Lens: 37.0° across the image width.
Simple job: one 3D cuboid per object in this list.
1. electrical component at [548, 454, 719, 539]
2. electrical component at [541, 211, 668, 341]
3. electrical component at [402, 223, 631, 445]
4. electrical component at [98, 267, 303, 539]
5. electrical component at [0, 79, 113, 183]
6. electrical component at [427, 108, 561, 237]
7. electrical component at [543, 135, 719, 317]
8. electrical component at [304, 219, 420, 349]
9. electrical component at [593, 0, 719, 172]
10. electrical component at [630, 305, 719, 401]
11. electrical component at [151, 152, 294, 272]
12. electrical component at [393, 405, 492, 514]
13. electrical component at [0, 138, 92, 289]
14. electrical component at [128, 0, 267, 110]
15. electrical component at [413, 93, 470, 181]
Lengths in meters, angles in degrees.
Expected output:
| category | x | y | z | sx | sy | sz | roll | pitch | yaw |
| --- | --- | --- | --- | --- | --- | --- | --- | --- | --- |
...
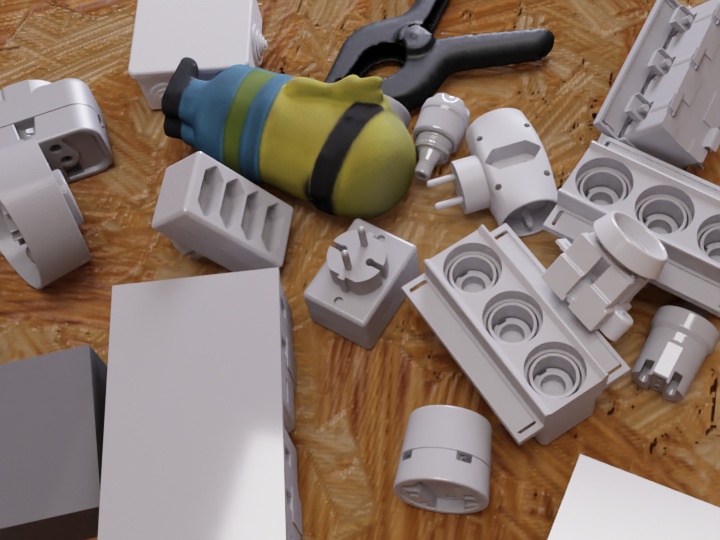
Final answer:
| category | x | y | z | sx | sy | sz | roll | pitch | yaw |
| --- | --- | --- | --- | --- | --- | --- | --- | --- | --- |
| electrical component | 0.132 | 0.207 | 0.560 | 0.105 | 0.060 | 0.186 | 20 | 66 | 17 |
| electrical component | 0.146 | -0.001 | 0.630 | 0.066 | 0.048 | 0.055 | 50 | 120 | 22 |
| electrical component | 0.092 | 0.041 | 0.654 | 0.079 | 0.063 | 0.121 | -31 | 62 | -10 |
| electrical component | -0.093 | 0.099 | 0.649 | 0.105 | 0.060 | 0.186 | -6 | 61 | 4 |
| electrical component | -0.234 | -0.097 | 0.778 | 0.095 | 0.053 | 0.059 | -19 | 61 | -3 |
| electrical component | 0.085 | -0.060 | 0.721 | 0.079 | 0.043 | 0.077 | -16 | 61 | -1 |
| electrical component | 0.188 | -0.023 | 0.676 | 0.121 | 0.063 | 0.078 | 29 | 69 | 21 |
| electrical component | 0.000 | 0.000 | 0.681 | 0.047 | 0.076 | 0.065 | 26 | 68 | 20 |
| electrical component | 0.216 | -0.122 | 0.719 | 0.079 | 0.063 | 0.121 | 38 | 67 | -19 |
| electrical component | 0.189 | 0.051 | 0.650 | 0.040 | 0.040 | 0.046 | 26 | 74 | 20 |
| electrical component | -0.102 | -0.030 | 0.718 | 0.076 | 0.083 | 0.047 | -19 | 52 | 42 |
| electrical component | 0.050 | 0.110 | 0.628 | 0.055 | 0.055 | 0.047 | 5 | 59 | 10 |
| electrical component | -0.224 | -0.037 | 0.722 | 0.064 | 0.099 | 0.099 | -26 | 61 | -13 |
| electrical component | -0.120 | -0.169 | 0.805 | 0.100 | 0.048 | 0.099 | -3 | 61 | 6 |
| electrical component | 0.053 | -0.090 | 0.748 | 0.035 | 0.035 | 0.061 | 16 | 67 | 15 |
